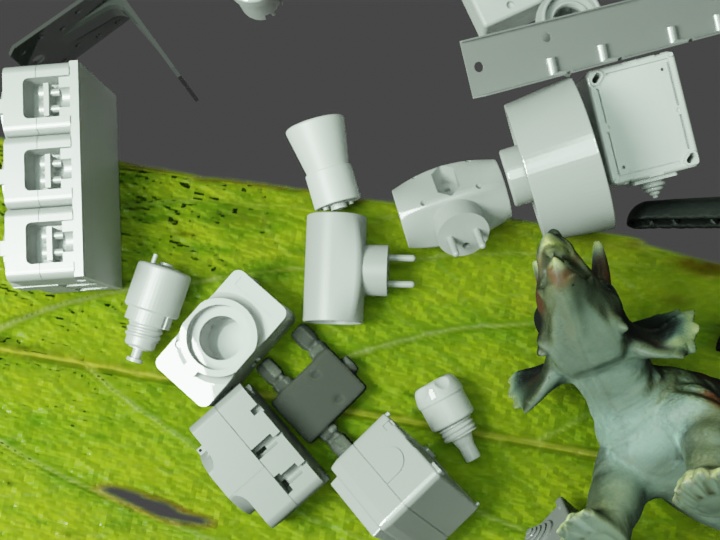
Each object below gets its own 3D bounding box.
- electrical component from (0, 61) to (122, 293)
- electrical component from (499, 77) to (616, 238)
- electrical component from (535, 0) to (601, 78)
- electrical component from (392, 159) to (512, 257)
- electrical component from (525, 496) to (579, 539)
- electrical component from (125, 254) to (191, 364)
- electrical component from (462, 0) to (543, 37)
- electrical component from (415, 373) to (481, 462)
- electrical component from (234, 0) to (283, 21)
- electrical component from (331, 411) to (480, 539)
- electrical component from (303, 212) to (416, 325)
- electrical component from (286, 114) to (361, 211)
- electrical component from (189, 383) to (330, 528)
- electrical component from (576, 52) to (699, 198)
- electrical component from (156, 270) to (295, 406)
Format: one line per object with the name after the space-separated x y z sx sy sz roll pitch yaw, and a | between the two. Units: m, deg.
-0.216 -0.062 0.770 0.062 0.089 0.150 -4 83 4 | electrical component
0.130 -0.071 0.737 0.060 0.108 0.108 -17 82 9 | electrical component
0.149 -0.172 0.771 0.048 0.055 0.066 31 87 7 | electrical component
0.068 -0.036 0.755 0.077 0.043 0.079 -17 39 2 | electrical component
0.153 0.206 0.703 0.100 0.099 0.048 41 96 -2 | electrical component
-0.151 0.029 0.779 0.040 0.040 0.078 17 85 6 | electrical component
0.097 -0.211 0.769 0.047 0.076 0.065 -24 82 2 | electrical component
0.065 0.105 0.756 0.035 0.035 0.061 -28 84 1 | electrical component
-0.077 -0.210 0.798 0.040 0.046 0.040 -1 83 4 | electrical component
0.031 0.151 0.727 0.061 0.096 0.062 -44 53 -1 | electrical component
0.000 0.000 0.769 0.079 0.043 0.077 2 83 5 | electrical component
-0.024 -0.075 0.782 0.044 0.044 0.065 -16 87 3 | electrical component
-0.073 0.132 0.755 0.056 0.050 0.089 -41 82 -1 | electrical component
0.195 -0.097 0.759 0.062 0.061 0.096 -14 90 3 | electrical component
-0.095 0.049 0.764 0.050 0.055 0.089 41 88 8 | electrical component
